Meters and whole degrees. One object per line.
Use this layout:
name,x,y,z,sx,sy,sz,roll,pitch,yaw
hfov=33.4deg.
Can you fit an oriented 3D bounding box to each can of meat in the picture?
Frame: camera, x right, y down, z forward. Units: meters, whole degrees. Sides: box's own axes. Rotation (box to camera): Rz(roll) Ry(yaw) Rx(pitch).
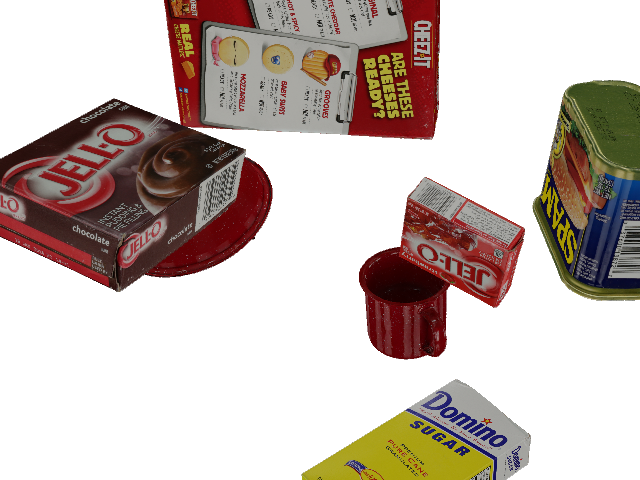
can of meat,0.162,-0.030,0.598,0.057,0.084,0.102,0,37,-5

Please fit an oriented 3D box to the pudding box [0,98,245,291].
pudding box,-0.106,-0.028,0.553,0.090,0.039,0.113,23,34,19

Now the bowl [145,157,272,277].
bowl,-0.129,-0.043,0.992,0.162,0.162,0.055,0,-41,21

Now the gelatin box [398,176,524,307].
gelatin box,0.105,0.003,0.802,0.089,0.030,0.073,30,-32,19

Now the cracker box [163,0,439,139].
cracker box,-0.012,-0.171,0.853,0.214,0.164,0.072,3,36,10

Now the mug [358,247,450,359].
mug,0.093,0.072,1.077,0.093,0.081,0.117,-21,40,-20

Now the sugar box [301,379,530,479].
sugar box,0.081,0.191,0.894,0.176,0.048,0.093,-29,44,-26
